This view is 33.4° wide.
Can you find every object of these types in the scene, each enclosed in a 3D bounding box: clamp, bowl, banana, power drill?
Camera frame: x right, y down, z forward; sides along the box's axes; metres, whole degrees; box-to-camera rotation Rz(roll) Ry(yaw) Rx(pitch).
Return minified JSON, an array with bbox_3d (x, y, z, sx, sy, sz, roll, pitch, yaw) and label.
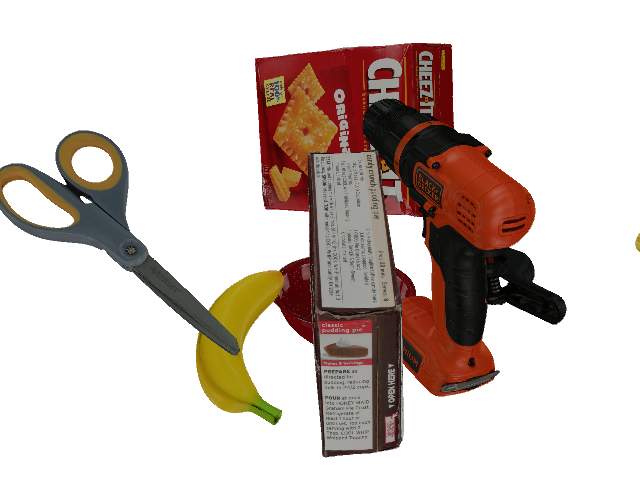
[{"bbox_3d":[0.163,0.040,0.955,0.120,0.039,0.171,2,23,17],"label":"clamp"},{"bbox_3d":[0.024,0.075,1.183,0.162,0.055,0.162,1,28,-1],"label":"bowl"},{"bbox_3d":[-0.066,0.081,0.875,0.069,0.037,0.198,18,31,-12],"label":"banana"},{"bbox_3d":[0.081,0.004,0.782,0.057,0.188,0.185,-14,34,-21],"label":"power drill"}]

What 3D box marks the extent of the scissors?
[{"bbox_3d":[-0.117,-0.008,0.689,0.202,0.096,0.016,26,-31,11],"label":"scissors"}]

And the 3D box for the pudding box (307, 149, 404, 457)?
[{"bbox_3d":[0.014,0.026,0.484,0.039,0.090,0.113,-5,39,-1],"label":"pudding box"}]

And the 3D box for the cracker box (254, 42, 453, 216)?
[{"bbox_3d":[0.030,-0.109,1.073,0.214,0.164,0.071,4,10,45],"label":"cracker box"}]

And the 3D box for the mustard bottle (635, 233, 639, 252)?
[{"bbox_3d":[0.265,0.038,0.645,0.096,0.058,0.192,-20,33,-22],"label":"mustard bottle"}]
